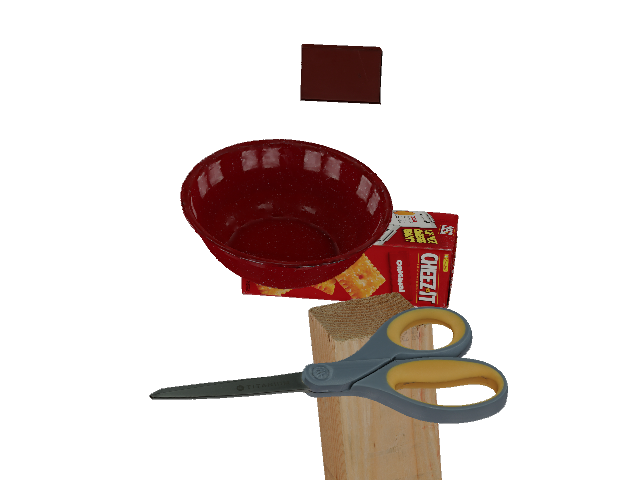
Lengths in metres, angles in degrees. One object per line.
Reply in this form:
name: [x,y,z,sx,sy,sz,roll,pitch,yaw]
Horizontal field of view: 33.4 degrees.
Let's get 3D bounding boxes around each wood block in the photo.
wood block: [0.051,0.163,0.965,0.090,0.206,0.091,-10,18,-14]

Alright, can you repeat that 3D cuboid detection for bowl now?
bowl: [-0.027,-0.012,0.824,0.162,0.055,0.162,4,38,-3]

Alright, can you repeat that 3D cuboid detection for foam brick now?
foam brick: [0.019,-0.159,1.017,0.078,0.051,0.053,3,14,0]

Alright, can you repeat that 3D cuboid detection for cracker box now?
cracker box: [0.036,0.014,1.143,0.214,0.072,0.164,4,15,9]

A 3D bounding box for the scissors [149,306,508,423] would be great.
scissors: [0.009,0.069,0.627,0.202,0.016,0.096,6,38,3]
